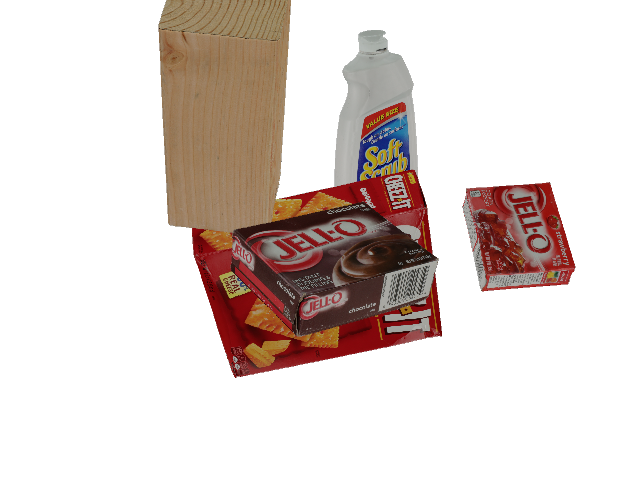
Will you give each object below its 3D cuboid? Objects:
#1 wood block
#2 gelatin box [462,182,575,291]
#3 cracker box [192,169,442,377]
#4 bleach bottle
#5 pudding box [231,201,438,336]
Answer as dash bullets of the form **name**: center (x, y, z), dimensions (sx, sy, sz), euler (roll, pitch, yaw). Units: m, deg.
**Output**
- **wood block**: center (-0.077, -0.109, 0.872), dimensions (0.091, 0.090, 0.206), euler (7, -44, 1)
- **gelatin box**: center (0.161, -0.005, 0.874), dimensions (0.073, 0.089, 0.030), euler (-4, -34, -4)
- **cracker box**: center (0.000, 0.036, 1.011), dimensions (0.213, 0.164, 0.072), euler (-11, 39, 1)
- **bleach bottle**: center (0.056, -0.105, 1.183), dimensions (0.102, 0.251, 0.068), euler (-10, 24, -12)
- **pudding box**: center (0.008, 0.016, 0.725), dimensions (0.113, 0.039, 0.090), euler (-11, 35, -32)
